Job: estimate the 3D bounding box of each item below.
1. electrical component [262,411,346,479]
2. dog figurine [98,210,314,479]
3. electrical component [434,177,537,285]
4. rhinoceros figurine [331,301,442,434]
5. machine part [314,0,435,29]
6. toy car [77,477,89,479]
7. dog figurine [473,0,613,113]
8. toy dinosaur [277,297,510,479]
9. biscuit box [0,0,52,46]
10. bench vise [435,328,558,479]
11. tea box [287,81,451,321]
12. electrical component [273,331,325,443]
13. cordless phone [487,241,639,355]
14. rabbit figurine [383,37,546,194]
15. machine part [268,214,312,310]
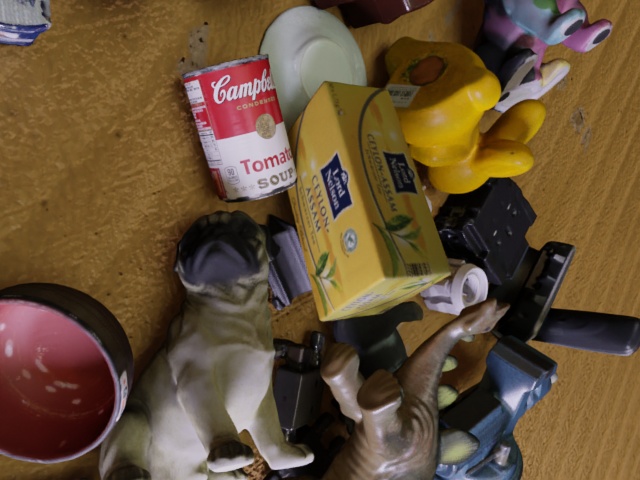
[{"bbox_3d":[-0.014,0.216,0.524,0.094,0.021,0.063,-40,119,-31],"label":"electrical component"},{"bbox_3d":[-0.101,0.086,0.411,0.121,0.172,0.190,51,22,-60],"label":"dog figurine"},{"bbox_3d":[0.207,-0.014,0.658,0.134,0.058,0.115,46,68,-32],"label":"electrical component"},{"bbox_3d":[0.063,0.145,0.547,0.112,0.073,0.190,-25,110,-36],"label":"rhinoceros figurine"},{"bbox_3d":[0.056,-0.315,0.487,0.201,0.087,0.200,-43,120,-29],"label":"machine part"},{"bbox_3d":[-0.177,0.248,0.345,0.109,0.103,0.161,13,88,-40],"label":"toy car"},{"bbox_3d":[0.216,-0.282,0.616,0.108,0.191,0.219,-8,65,-35],"label":"dog figurine"},{"bbox_3d":[0.022,0.246,0.456,0.198,0.105,0.471,31,97,-32],"label":"toy dinosaur"},{"bbox_3d":[-0.201,-0.220,0.303,0.063,0.059,0.202,-8,100,-37],"label":"biscuit box"},{"bbox_3d":[0.195,0.235,0.642,0.223,0.129,0.240,-32,135,-43],"label":"bench vise"},{"bbox_3d":[0.028,-0.030,0.438,0.068,0.098,0.169,-1,64,-30],"label":"tea box"},{"bbox_3d":[-0.029,0.136,0.493,0.078,0.045,0.102,1,98,-68],"label":"electrical component"},{"bbox_3d":[0.317,0.071,0.674,0.088,0.184,0.146,47,66,-27],"label":"cordless phone"},{"bbox_3d":[0.142,-0.113,0.553,0.173,0.163,0.122,57,47,-48],"label":"rabbit figurine"},{"bbox_3d":[-0.001,-0.002,0.503,0.139,0.039,0.084,-34,109,-30],"label":"machine part"}]
